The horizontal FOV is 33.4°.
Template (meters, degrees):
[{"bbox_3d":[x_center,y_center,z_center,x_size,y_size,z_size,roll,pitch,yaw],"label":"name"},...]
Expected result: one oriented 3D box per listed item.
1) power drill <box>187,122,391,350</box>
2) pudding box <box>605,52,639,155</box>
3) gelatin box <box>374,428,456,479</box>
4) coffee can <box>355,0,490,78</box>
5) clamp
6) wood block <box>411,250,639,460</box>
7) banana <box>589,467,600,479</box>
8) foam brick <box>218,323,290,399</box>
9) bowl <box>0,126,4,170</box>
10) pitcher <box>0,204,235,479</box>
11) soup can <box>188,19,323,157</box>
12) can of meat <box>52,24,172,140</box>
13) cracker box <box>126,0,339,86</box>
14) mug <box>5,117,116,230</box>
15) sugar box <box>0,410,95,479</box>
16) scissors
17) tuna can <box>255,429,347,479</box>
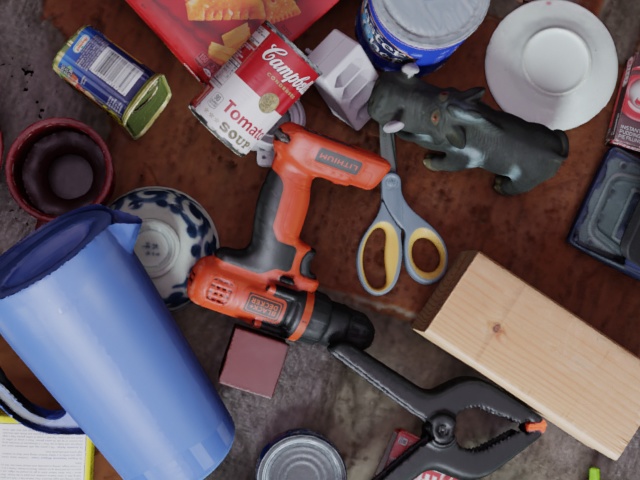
[{"bbox_3d":[-0.006,0.001,0.962,0.184,0.057,0.188,20,98,-20],"label":"power drill"},{"bbox_3d":[0.341,-0.121,1.027,0.113,0.039,0.090,15,87,-3],"label":"pudding box"},{"bbox_3d":[0.088,0.231,1.000,0.073,0.030,0.089,25,86,-3],"label":"gelatin box"},{"bbox_3d":[0.089,-0.209,0.964,0.102,0.140,0.103,0,87,-4],"label":"coffee can"},{"bbox_3d":[0.101,0.163,0.972,0.209,0.036,0.164,-7,88,-11],"label":"clamp"},{"bbox_3d":[0.199,0.103,0.984,0.206,0.090,0.091,34,87,-2],"label":"wood block"},{"bbox_3d":[0.189,0.286,1.004,0.197,0.037,0.070,-25,71,-6],"label":"banana"},{"bbox_3d":[-0.061,0.110,0.972,0.051,0.078,0.053,19,86,-5],"label":"foam brick"},{"bbox_3d":[-0.364,-0.081,0.972,0.162,0.055,0.162,0,88,-4],"label":"bowl"},{"bbox_3d":[-0.183,0.105,0.907,0.144,0.149,0.242,-50,120,-40],"label":"pitcher"},{"bbox_3d":[-0.057,-0.131,0.926,0.068,0.068,0.102,44,95,-1],"label":"soup can"},{"bbox_3d":[-0.187,-0.143,0.964,0.084,0.102,0.057,37,85,1],"label":"can of meat"},{"bbox_3d":[-0.065,-0.253,0.969,0.214,0.072,0.164,-42,102,2],"label":"cracker box"},{"bbox_3d":[-0.233,-0.048,0.966,0.093,0.081,0.117,15,87,-3],"label":"mug"},{"bbox_3d":[-0.255,0.246,0.971,0.093,0.048,0.176,4,90,-7],"label":"sugar box"},{"bbox_3d":[0.085,-0.043,1.019,0.096,0.016,0.202,11,87,-2],"label":"scissors"},{"bbox_3d":[-0.018,0.220,0.992,0.086,0.034,0.086,0,88,-4],"label":"tuna can"}]
